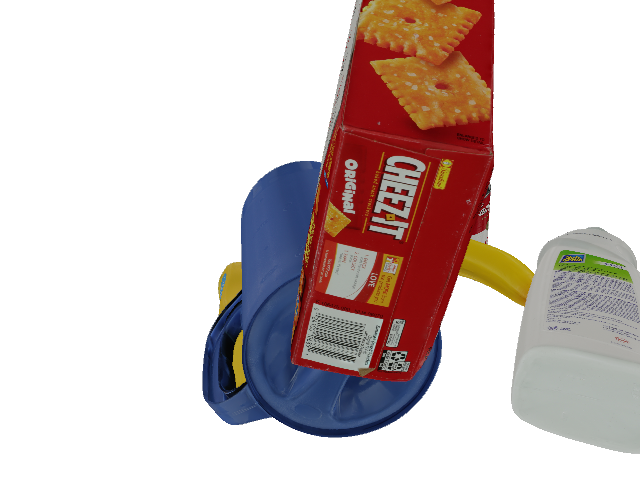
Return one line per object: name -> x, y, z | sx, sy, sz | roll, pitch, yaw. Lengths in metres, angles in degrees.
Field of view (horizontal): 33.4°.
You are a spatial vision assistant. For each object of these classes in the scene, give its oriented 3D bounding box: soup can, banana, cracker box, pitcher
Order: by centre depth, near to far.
cracker box -> 0.041, -0.060, 0.547 | 0.072, 0.213, 0.164 | 11, -43, 0
pitcher -> -0.009, 0.034, 0.804 | 0.149, 0.145, 0.243 | 6, 22, -11
banana -> 0.140, 0.026, 1.028 | 0.198, 0.037, 0.069 | 14, 42, 36
soup can -> 0.173, -0.025, 1.312 | 0.068, 0.102, 0.068 | -2, 37, 2

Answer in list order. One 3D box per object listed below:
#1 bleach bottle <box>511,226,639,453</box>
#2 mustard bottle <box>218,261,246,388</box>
bleach bottle -> 0.201, 0.052, 0.776 | 0.103, 0.068, 0.250 | 14, 26, 12
mustard bottle -> -0.085, 0.078, 1.158 | 0.058, 0.096, 0.191 | -1, 28, -2
